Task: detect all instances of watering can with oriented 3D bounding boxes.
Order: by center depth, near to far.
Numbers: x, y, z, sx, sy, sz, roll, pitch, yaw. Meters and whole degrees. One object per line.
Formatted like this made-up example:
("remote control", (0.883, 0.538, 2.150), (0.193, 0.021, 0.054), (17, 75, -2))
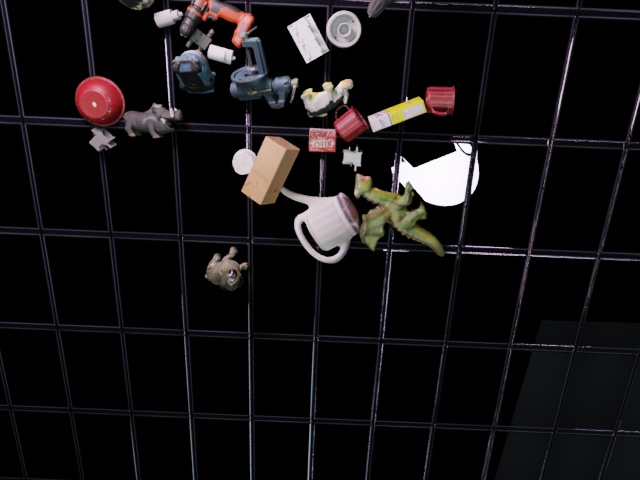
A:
("watering can", (0.005, -0.088, 1.754), (0.223, 0.105, 0.345), (-28, 98, 11))

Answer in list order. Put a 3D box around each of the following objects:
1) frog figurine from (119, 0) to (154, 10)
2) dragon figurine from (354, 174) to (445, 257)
("frog figurine", (-0.537, -0.768, 1.514), (0.137, 0.121, 0.161), (11, 76, 5))
("dragon figurine", (0.244, -0.056, 1.723), (0.243, 0.123, 0.406), (-30, 106, 0))
